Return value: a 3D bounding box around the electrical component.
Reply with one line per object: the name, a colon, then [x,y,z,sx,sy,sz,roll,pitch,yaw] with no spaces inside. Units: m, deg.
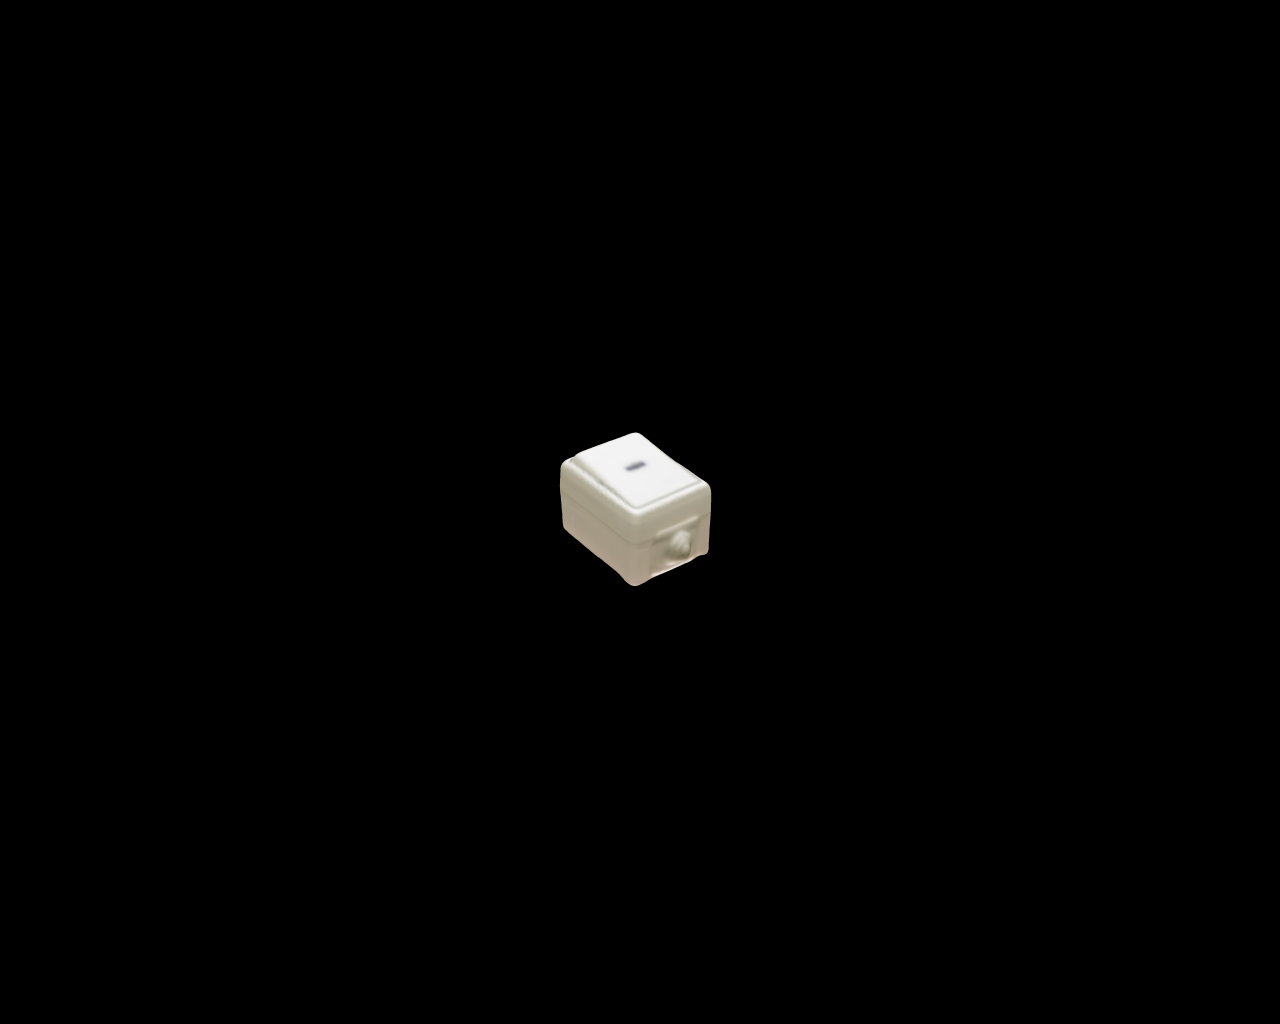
electrical component: [0.001,-0.003,0.650,0.062,0.061,0.096,-22,40,-30]
